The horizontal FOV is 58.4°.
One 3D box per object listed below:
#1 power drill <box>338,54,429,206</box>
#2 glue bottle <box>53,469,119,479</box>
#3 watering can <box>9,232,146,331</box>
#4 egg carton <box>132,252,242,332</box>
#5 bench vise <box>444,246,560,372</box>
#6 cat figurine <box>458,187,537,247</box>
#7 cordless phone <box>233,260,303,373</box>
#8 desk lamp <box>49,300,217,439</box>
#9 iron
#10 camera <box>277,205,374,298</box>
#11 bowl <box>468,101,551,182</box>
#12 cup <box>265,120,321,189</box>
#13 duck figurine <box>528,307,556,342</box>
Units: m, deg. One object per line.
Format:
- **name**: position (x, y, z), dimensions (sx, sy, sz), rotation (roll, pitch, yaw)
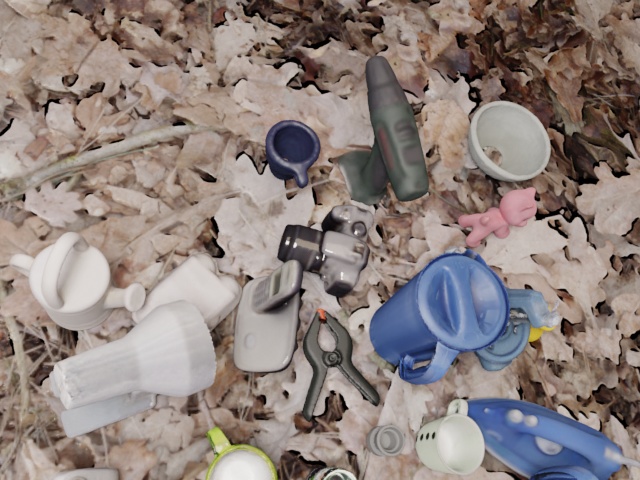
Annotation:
- **power drill**: position (0.099, -0.155, 0.950), dimensions (0.076, 0.208, 0.229), rotation (-16, 75, -20)
- **glue bottle**: position (-0.290, 0.298, 0.694), dimensions (0.078, 0.173, 0.037), rotation (2, 69, -14)
- **watering can**: position (-0.323, 0.052, 0.765), dimensions (0.173, 0.194, 0.101), rotation (-1, 70, -15)
- **egg carton**: position (-0.194, 0.094, 0.853), dimensions (0.107, 0.069, 0.150), rotation (42, 65, 3)
- **bench vise**: position (0.261, 0.102, 0.892), dimensions (0.207, 0.219, 0.122), rotation (44, 66, 4)
- **cat figurine**: position (0.329, -0.047, 1.022), dimensions (0.128, 0.117, 0.067), rotation (-18, 75, -20)
- **cordless phone**: position (-0.066, 0.110, 0.819), dimensions (0.094, 0.185, 0.147), rotation (6, 69, -13)
- **desk lamp**: position (-0.244, 0.170, 0.732), dimensions (0.204, 0.213, 0.118), rotation (-19, 76, -21)
- **iron**: position (0.345, 0.303, 0.883), dimensions (0.258, 0.141, 0.119), rotation (24, 66, -5)
- **camera**: position (0.008, 0.003, 0.925), dimensions (0.137, 0.100, 0.143), rotation (17, 67, -8)
- **bowl**: position (0.350, -0.178, 1.100), dimensions (0.168, 0.074, 0.167), rotation (5, 69, -13)
- **cup**: position (-0.048, -0.129, 0.962), dimensions (0.092, 0.095, 0.117), rotation (-12, 74, -19)
- **duck figurine**: position (0.354, 0.126, 0.982), dimensions (0.104, 0.086, 0.078), rotation (37, 65, 1)
